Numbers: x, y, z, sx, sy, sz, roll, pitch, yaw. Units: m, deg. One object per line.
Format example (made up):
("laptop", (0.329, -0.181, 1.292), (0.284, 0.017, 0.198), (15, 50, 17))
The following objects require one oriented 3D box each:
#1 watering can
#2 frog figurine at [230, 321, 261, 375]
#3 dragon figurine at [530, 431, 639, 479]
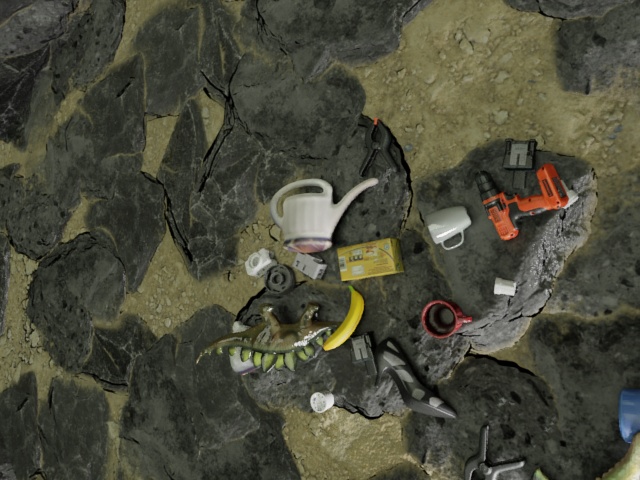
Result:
("watering can", (0.005, -0.076, 1.518), (0.347, 0.103, 0.226), (-4, 78, 23))
("frog figurine", (-0.236, 0.331, 1.613), (0.135, 0.124, 0.160), (-34, 81, 45))
("dragon figurine", (0.569, 0.575, 1.107), (0.242, 0.123, 0.409), (2, 95, 39))
